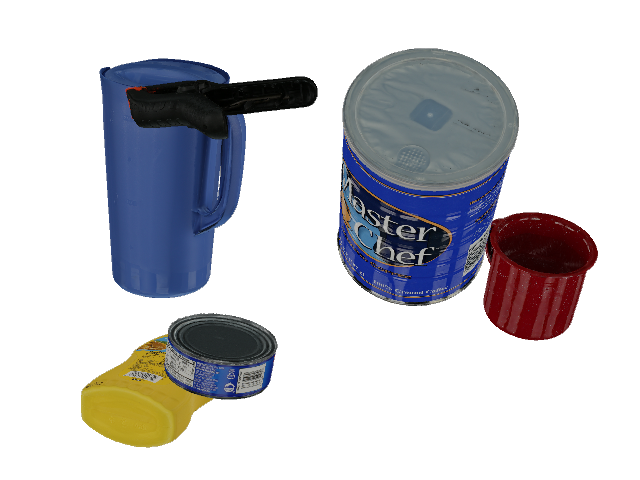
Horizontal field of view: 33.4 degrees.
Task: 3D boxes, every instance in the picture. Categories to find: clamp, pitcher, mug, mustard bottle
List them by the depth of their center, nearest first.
[{"bbox_3d":[-0.089,-0.114,0.876,0.120,0.039,0.172,-17,22,-40],"label":"clamp"},{"bbox_3d":[0.184,0.028,0.956,0.093,0.081,0.117,-17,42,-26],"label":"mug"},{"bbox_3d":[-0.143,0.130,1.027,0.096,0.058,0.191,8,19,17],"label":"mustard bottle"},{"bbox_3d":[-0.159,-0.063,1.132,0.145,0.243,0.149,0,23,-10],"label":"pitcher"}]

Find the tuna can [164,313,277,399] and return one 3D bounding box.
[{"bbox_3d":[-0.078,0.090,0.833,0.086,0.034,0.086,9,19,-3],"label":"tuna can"}]

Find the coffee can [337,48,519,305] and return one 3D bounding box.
[{"bbox_3d":[0.063,-0.037,0.677,0.103,0.103,0.140,0,-32,0],"label":"coffee can"}]
